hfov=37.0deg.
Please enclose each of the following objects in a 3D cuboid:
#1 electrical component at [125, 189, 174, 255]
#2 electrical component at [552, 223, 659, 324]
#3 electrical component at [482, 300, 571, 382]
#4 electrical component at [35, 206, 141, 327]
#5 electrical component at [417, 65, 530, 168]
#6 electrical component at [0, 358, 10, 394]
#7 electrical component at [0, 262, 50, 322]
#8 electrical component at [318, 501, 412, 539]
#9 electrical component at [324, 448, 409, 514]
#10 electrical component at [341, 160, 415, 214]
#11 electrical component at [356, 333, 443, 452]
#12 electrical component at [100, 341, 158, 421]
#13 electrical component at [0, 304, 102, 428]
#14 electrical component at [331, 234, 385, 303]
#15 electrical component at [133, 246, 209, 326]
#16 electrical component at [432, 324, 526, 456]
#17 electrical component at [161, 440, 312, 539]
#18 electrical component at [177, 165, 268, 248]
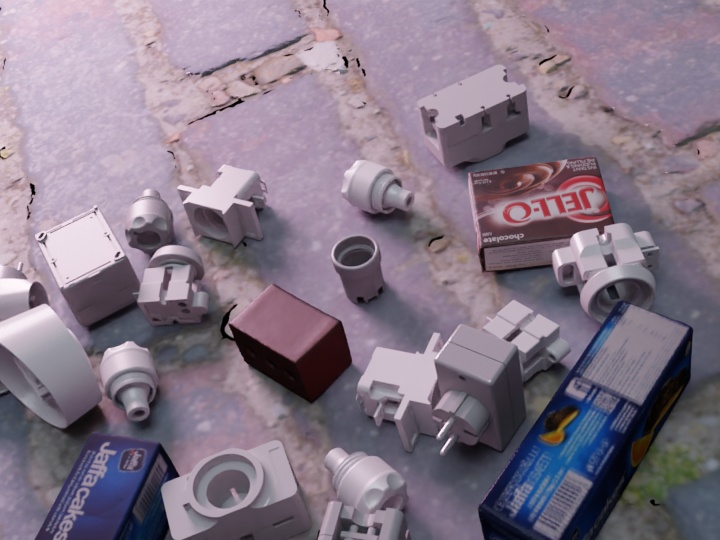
[{"bbox_3d":[-0.192,-0.048,0.985,0.043,0.043,0.062,-12,44,3],"label":"electrical component"},{"bbox_3d":[0.194,0.005,0.827,0.078,0.058,0.057,-12,43,3],"label":"electrical component"},{"bbox_3d":[0.114,0.060,0.805,0.055,0.048,0.066,-36,49,-29],"label":"electrical component"},{"bbox_3d":[-0.237,-0.005,0.943,0.062,0.061,0.096,-28,47,-12],"label":"electrical component"},{"bbox_3d":[0.105,-0.137,0.983,0.089,0.055,0.050,-25,47,-10],"label":"electrical component"},{"bbox_3d":[-0.309,0.076,0.901,0.040,0.040,0.046,-26,41,-10],"label":"electrical component"},{"bbox_3d":[-0.315,0.024,0.948,0.077,0.044,0.079,-8,46,7],"label":"electrical component"},{"bbox_3d":[0.004,0.195,0.674,0.050,0.089,0.055,4,48,17],"label":"electrical component"},{"bbox_3d":[0.001,0.148,0.751,0.043,0.043,0.062,-38,49,-21],"label":"electrical component"},{"bbox_3d":[0.018,-0.070,0.951,0.062,0.043,0.043,23,57,29],"label":"electrical component"},{"bbox_3d":[0.035,0.088,0.800,0.064,0.042,0.081,10,51,25],"label":"electrical component"},{"bbox_3d":[-0.181,0.091,0.851,0.043,0.043,0.062,-21,47,-6],"label":"electrical component"},{"bbox_3d":[-0.250,0.077,0.845,0.064,0.099,0.099,-31,48,-23],"label":"electrical component"},{"bbox_3d":[0.000,0.000,0.888,0.040,0.046,0.040,-7,46,8],"label":"electrical component"},{"bbox_3d":[-0.159,0.013,0.918,0.066,0.048,0.055,-5,54,10],"label":"electrical component"},{"bbox_3d":[0.076,0.096,0.753,0.047,0.083,0.075,21,56,30],"label":"electrical component"},{"bbox_3d":[-0.087,0.163,0.751,0.089,0.055,0.050,-21,46,-5],"label":"electrical component"},{"bbox_3d":[-0.120,-0.060,0.980,0.081,0.042,0.063,15,49,25],"label":"electrical component"}]
